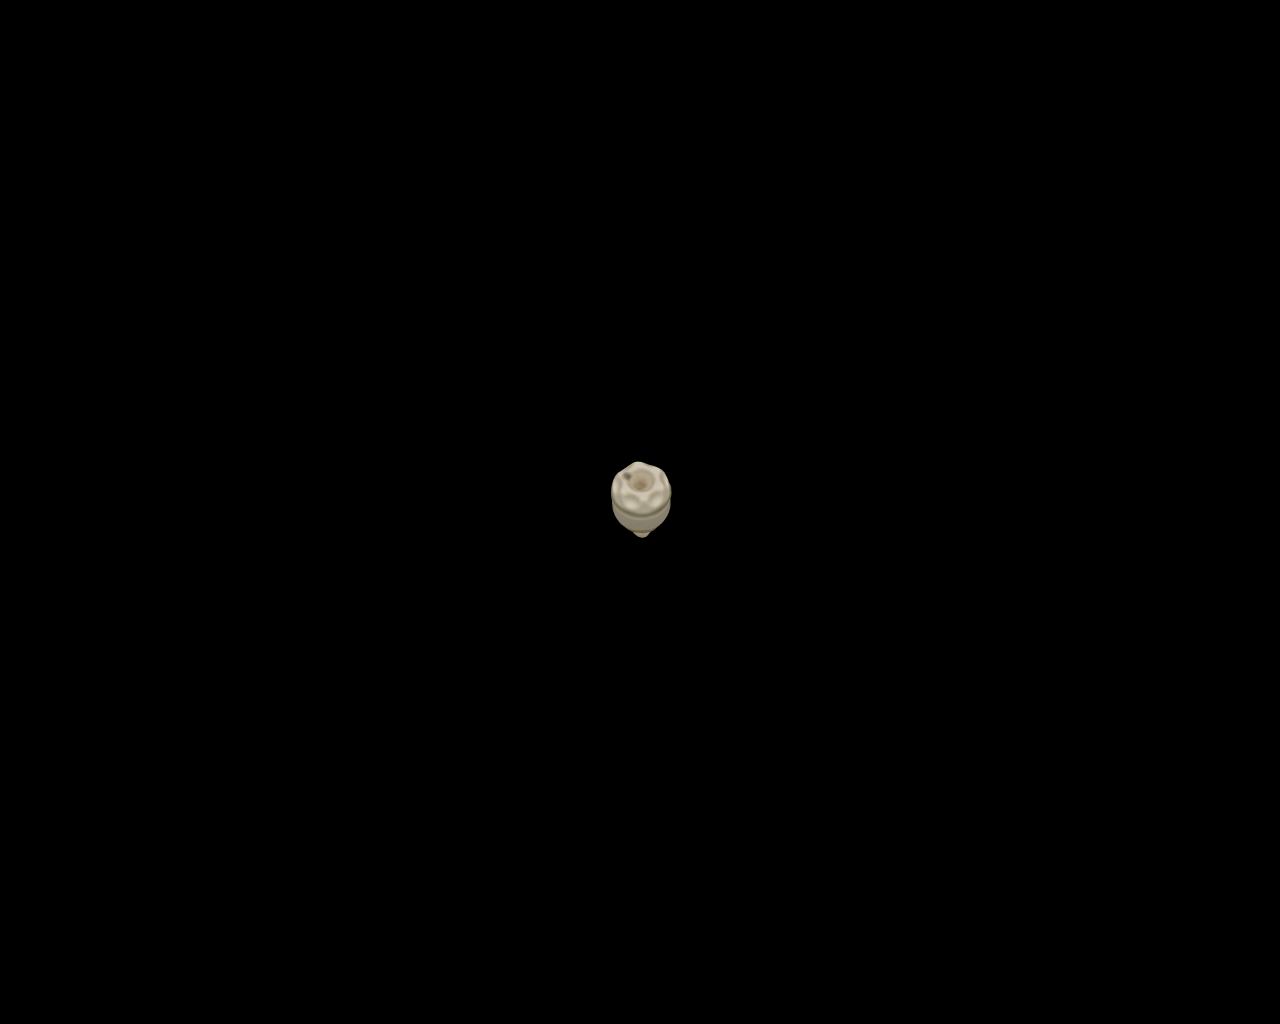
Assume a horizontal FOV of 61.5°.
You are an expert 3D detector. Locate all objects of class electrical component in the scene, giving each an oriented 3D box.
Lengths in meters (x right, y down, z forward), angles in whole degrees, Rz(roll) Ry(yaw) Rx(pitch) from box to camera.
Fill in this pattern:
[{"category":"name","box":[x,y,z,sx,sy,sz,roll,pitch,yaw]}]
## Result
[{"category":"electrical component","box":[0.001,-0.003,0.650,0.035,0.035,0.061,0,-32,0]}]
